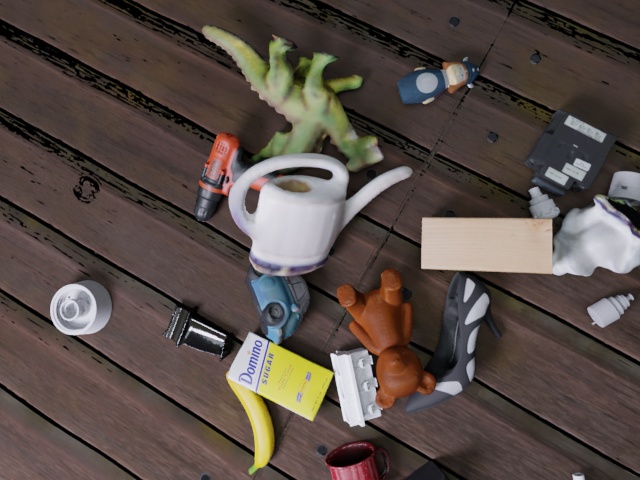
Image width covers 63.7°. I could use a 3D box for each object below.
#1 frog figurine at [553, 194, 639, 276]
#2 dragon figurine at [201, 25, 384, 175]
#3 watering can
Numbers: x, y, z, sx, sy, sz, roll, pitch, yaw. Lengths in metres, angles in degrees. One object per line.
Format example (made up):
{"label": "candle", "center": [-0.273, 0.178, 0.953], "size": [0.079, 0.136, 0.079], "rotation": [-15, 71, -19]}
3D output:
{"label": "frog figurine", "center": [0.474, 0.008, 0.886], "size": [0.138, 0.156, 0.125], "rotation": [40, 39, 9]}
{"label": "dragon figurine", "center": [-0.065, -0.241, 0.976], "size": [0.411, 0.241, 0.122], "rotation": [19, 7, 11]}
{"label": "watering can", "center": [0.003, -0.046, 0.912], "size": [0.348, 0.220, 0.106], "rotation": [-2, 31, -29]}
